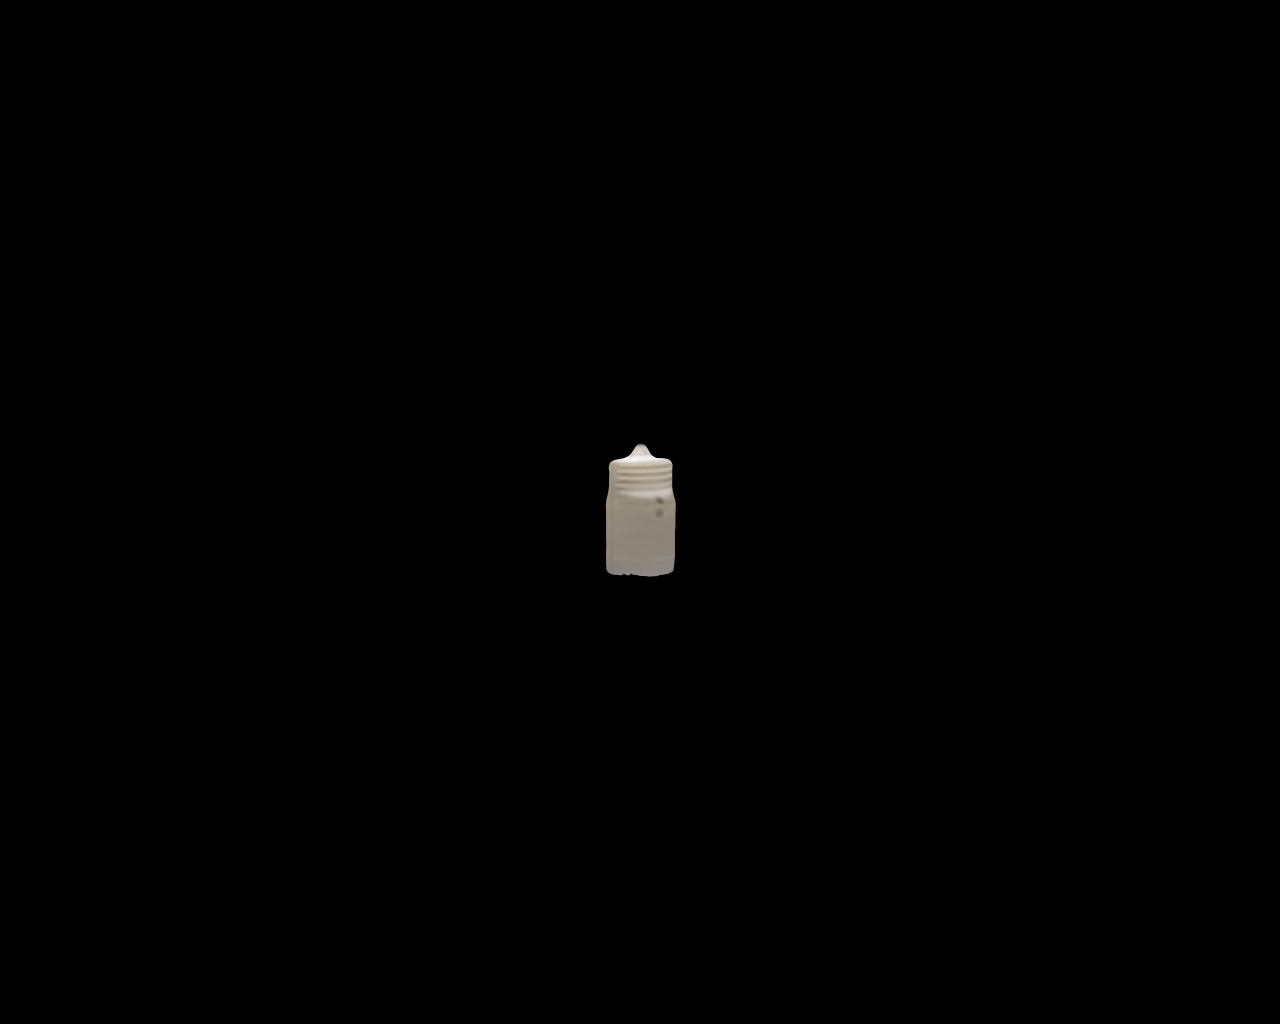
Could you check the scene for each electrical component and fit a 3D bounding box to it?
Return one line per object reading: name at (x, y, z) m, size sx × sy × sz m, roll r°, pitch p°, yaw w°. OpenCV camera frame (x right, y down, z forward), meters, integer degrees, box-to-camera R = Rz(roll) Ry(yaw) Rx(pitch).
electrical component at (0.001, -0.003, 0.650) m, size 0.043 × 0.080 × 0.043 m, roll 0°, pitch 7°, yaw 0°
